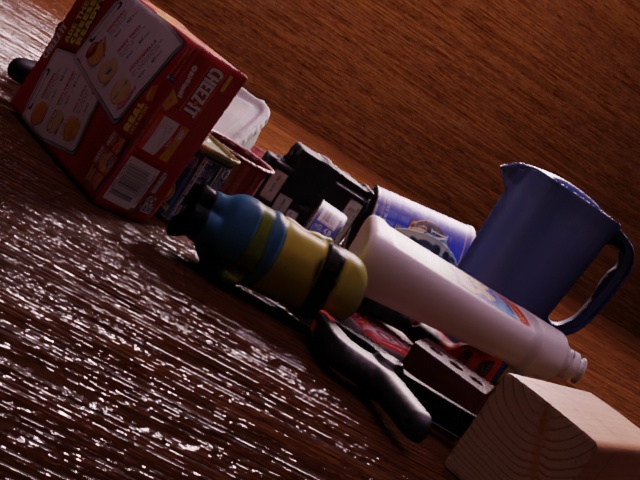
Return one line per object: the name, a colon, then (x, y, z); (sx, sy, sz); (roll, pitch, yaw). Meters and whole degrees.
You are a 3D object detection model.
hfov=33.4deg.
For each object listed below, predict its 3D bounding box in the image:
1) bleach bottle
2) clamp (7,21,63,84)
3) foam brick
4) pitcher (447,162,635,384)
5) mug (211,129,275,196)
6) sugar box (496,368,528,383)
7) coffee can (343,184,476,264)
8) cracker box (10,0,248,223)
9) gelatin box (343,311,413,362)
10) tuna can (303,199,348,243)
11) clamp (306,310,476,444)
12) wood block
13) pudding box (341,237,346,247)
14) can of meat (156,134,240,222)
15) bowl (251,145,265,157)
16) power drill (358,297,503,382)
bleach bottle: (0.144, 0.068, 1.040); (0.250, 0.068, 0.102); (28, 13, -6)
clamp: (-0.220, -0.169, 1.158); (0.209, 0.036, 0.164); (24, 27, -13)
foam brick: (0.105, 0.130, 0.933); (0.078, 0.051, 0.053); (36, 9, 15)
pitcher: (0.230, 0.046, 1.219); (0.144, 0.243, 0.149); (24, 13, -46)
mug: (-0.108, -0.061, 1.114); (0.093, 0.081, 0.117); (33, 8, -6)
sugar box: (0.215, 0.105, 1.346); (0.048, 0.093, 0.176); (30, 10, -30)
coffee can: (0.114, 0.003, 1.365); (0.140, 0.103, 0.103); (23, 10, -10)
cracker box: (-0.183, -0.137, 0.988); (0.072, 0.164, 0.214); (28, 10, -46)
gelatin box: (0.060, 0.102, 0.999); (0.089, 0.030, 0.073); (27, 11, -35)
tuna can: (-0.007, 0.001, 1.127); (0.033, 0.086, 0.086); (34, 8, -3)
clamp: (0.049, 0.113, 0.866); (0.172, 0.039, 0.120); (32, 2, 24)
wood block: (0.200, 0.179, 0.878); (0.090, 0.091, 0.205); (39, 10, 32)
pudding box: (0.088, 0.033, 1.464); (0.113, 0.039, 0.090); (35, 10, 17)
can of meat: (-0.136, -0.068, 1.040); (0.057, 0.084, 0.102); (26, 12, -41)
bowl: (-0.069, -0.083, 1.427); (0.162, 0.055, 0.162); (31, 2, -2)
power drill: (0.101, 0.091, 1.135); (0.188, 0.057, 0.184); (34, 12, 23)
